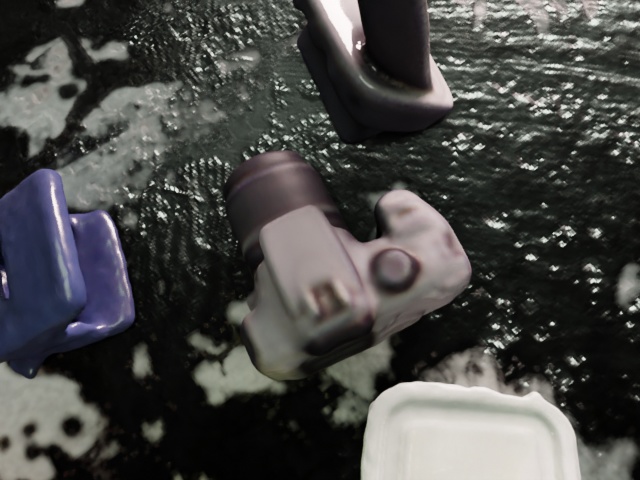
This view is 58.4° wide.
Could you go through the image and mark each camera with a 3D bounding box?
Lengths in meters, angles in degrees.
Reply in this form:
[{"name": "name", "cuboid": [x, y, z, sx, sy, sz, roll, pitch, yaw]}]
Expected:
[{"name": "camera", "cuboid": [0.003, 0.001, 0.364, 0.143, 0.101, 0.136, -25, 71, -5]}]

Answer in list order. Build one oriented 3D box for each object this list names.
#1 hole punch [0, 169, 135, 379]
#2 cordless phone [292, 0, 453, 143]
[{"name": "hole punch", "cuboid": [-0.189, 0.024, 0.375, 0.101, 0.091, 0.108, -20, 70, -3]}, {"name": "cordless phone", "cuboid": [0.033, -0.162, 0.374, 0.094, 0.185, 0.147, -26, 71, -5]}]
